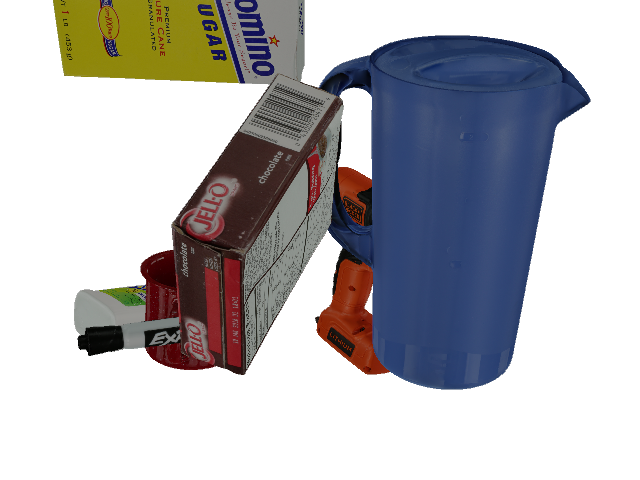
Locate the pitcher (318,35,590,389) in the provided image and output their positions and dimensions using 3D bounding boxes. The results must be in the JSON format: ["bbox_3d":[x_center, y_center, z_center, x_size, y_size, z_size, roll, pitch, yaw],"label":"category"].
[{"bbox_3d":[0.086,-0.020,0.772,0.144,0.243,0.149,-15,31,-32],"label":"pitcher"}]

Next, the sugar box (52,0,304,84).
[{"bbox_3d":[-0.100,-0.163,0.769,0.176,0.093,0.048,4,35,7],"label":"sugar box"}]

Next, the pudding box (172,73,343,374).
[{"bbox_3d":[-0.028,-0.008,0.499,0.039,0.113,0.090,21,-40,13],"label":"pudding box"}]

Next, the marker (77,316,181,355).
[{"bbox_3d":[-0.100,0.060,0.712,0.121,0.020,0.020,-6,2,-19],"label":"marker"}]

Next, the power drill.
[{"bbox_3d":[0.060,0.037,1.073,0.057,0.188,0.185,-8,28,-32],"label":"power drill"}]

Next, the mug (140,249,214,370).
[{"bbox_3d":[-0.115,0.067,0.939,0.093,0.081,0.117,6,22,1],"label":"mug"}]

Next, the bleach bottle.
[{"bbox_3d":[-0.207,0.091,1.476,0.250,0.068,0.103,-10,25,-43],"label":"bleach bottle"}]
